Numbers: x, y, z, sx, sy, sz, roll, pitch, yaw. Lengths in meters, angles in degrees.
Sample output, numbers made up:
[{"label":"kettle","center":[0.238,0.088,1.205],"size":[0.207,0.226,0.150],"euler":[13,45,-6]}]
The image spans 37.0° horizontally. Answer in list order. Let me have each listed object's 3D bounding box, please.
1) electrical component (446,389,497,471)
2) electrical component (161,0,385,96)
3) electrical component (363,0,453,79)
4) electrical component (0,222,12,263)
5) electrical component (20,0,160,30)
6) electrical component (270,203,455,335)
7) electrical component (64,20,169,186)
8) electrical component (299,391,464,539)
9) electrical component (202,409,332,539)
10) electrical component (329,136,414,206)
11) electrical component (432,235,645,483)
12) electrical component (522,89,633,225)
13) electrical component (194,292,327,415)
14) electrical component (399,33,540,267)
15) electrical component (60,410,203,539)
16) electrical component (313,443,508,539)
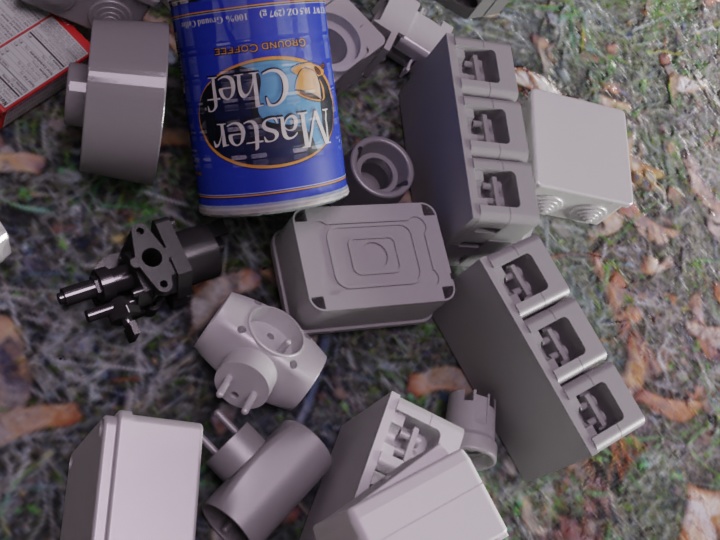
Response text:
[{"label":"electrical component","center":[0.077,0.111,0.750],"size":[0.040,0.040,0.046],"euler":[19,56,-15]},{"label":"electrical component","center":[-0.066,-0.192,0.805],"size":[0.150,0.062,0.089],"euler":[46,59,1]},{"label":"electrical component","center":[0.037,-0.186,0.859],"size":[0.064,0.042,0.081],"euler":[31,60,-13]},{"label":"electrical component","center":[-0.250,-0.012,0.660],"size":[0.062,0.043,0.043],"euler":[-36,85,-30]},{"label":"electrical component","center":[-0.190,-0.214,0.749],"size":[0.100,0.048,0.099],"euler":[18,45,-32]},{"label":"electrical component","center":[0.000,0.000,0.754],"size":[0.113,0.057,0.078],"euler":[-4,70,-25]},{"label":"electrical component","center":[-0.162,-0.112,0.706],"size":[0.060,0.108,0.108],"euler":[5,66,-15]},{"label":"electrical component","center":[0.007,0.164,0.667],"size":[0.062,0.089,0.150],"euler":[27,60,-11]},{"label":"electrical component","center":[-0.070,0.123,0.678],"size":[0.079,0.044,0.077],"euler":[46,59,0]},{"label":"electrical component","center":[0.008,-0.066,0.791],"size":[0.055,0.047,0.055],"euler":[9,65,-20]},{"label":"electrical component","center":[0.124,0.062,0.761],"size":[0.062,0.089,0.150],"euler":[-23,79,-29]},{"label":"electrical component","center":[0.167,-0.089,0.869],"size":[0.100,0.048,0.099],"euler":[10,65,-19]},{"label":"electrical component","center":[-0.070,0.063,0.695],"size":[0.077,0.044,0.079],"euler":[35,34,-6]},{"label":"electrical component","center":[0.083,-0.087,0.808],"size":[0.062,0.089,0.150],"euler":[3,67,-22]},{"label":"electrical component","center":[-0.132,0.146,0.605],"size":[0.056,0.109,0.108],"euler":[11,65,-22]},{"label":"electrical component","center":[0.020,0.143,0.591],"size":[0.096,0.062,0.061],"euler":[-22,78,-29]}]
